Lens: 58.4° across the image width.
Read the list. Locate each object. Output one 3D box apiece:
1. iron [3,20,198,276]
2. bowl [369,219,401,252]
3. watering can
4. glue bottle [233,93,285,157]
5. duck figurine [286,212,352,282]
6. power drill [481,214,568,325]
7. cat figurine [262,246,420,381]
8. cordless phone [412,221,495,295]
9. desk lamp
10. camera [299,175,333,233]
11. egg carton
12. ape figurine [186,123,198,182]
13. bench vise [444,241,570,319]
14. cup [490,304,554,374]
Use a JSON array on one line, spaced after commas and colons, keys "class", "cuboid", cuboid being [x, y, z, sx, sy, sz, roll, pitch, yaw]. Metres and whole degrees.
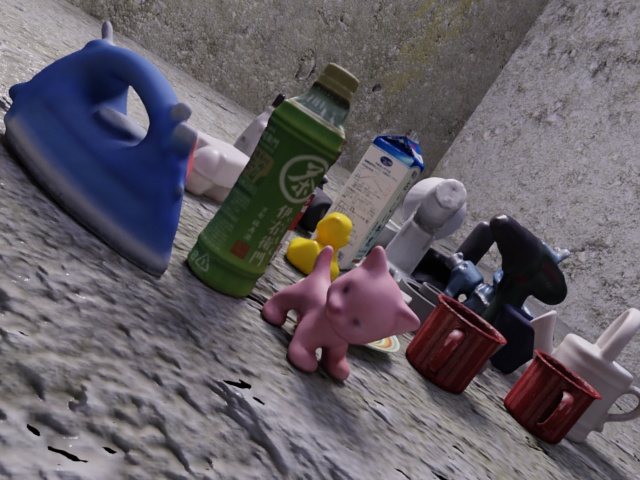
[{"class": "iron", "cuboid": [-0.174, -0.097, 0.516, 0.257, 0.141, 0.119, 40, 12, 32]}, {"class": "bowl", "cuboid": [0.097, -0.023, 1.181, 0.167, 0.074, 0.167, 32, 10, -6]}, {"class": "watering can", "cuboid": [0.371, 0.170, 0.795, 0.173, 0.194, 0.101, 33, 10, -1]}, {"class": "glue bottle", "cuboid": [-0.110, -0.181, 1.006, 0.037, 0.173, 0.078, 25, 13, -37]}, {"class": "duck figurine", "cuboid": [0.007, 0.003, 0.760, 0.077, 0.086, 0.105, 36, 11, 15]}, {"class": "power drill", "cuboid": [0.307, 0.084, 0.952, 0.230, 0.208, 0.075, 26, 12, -34]}, {"class": "cat figurine", "cuboid": [0.021, 0.052, 0.487, 0.067, 0.117, 0.127, 25, 13, -37]}, {"class": "cordless phone", "cuboid": [0.265, 0.024, 1.167, 0.148, 0.185, 0.094, 30, 11, -16]}, {"class": "desk lamp", "cuboid": [0.188, -0.018, 1.047, 0.118, 0.213, 0.203, 34, 10, 3]}, {"class": "camera", "cuboid": [-0.035, -0.081, 0.975, 0.144, 0.100, 0.136, 24, 14, -41]}, {"class": "egg carton", "cuboid": [-0.147, -0.100, 0.812, 0.107, 0.069, 0.151, 39, 12, 26]}, {"class": "ape figurine", "cuboid": [-0.171, -0.092, 0.641, 0.077, 0.092, 0.076, 40, 12, 32]}, {"class": "bench vise", "cuboid": [0.340, 0.076, 1.059, 0.207, 0.219, 0.121, 34, 10, 3]}, {"class": "cup", "cuboid": [0.313, 0.166, 0.911, 0.118, 0.095, 0.091, 25, 13, -37]}]
